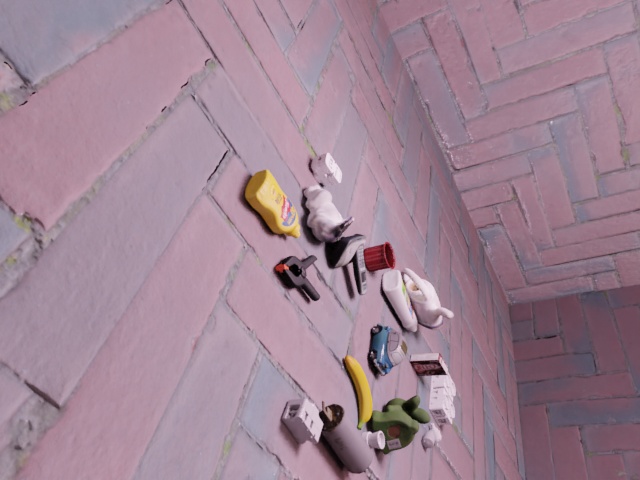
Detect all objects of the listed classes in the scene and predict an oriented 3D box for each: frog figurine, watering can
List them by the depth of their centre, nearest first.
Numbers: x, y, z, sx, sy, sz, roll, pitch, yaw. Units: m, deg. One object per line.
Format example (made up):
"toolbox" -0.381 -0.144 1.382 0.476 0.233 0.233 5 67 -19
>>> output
"frog figurine" 0.004 -0.072 1.435 0.160 0.120 0.140 39 37 8
"watering can" 0.392 0.239 1.863 0.220 0.104 0.354 66 -7 -33
